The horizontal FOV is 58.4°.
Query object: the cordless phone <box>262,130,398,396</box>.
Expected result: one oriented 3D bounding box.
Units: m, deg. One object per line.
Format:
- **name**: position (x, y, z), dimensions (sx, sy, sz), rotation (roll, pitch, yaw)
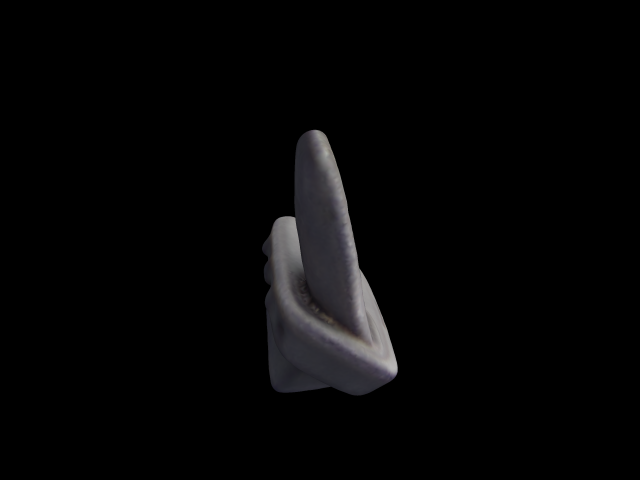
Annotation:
- **cordless phone**: position (0.004, 0.001, 0.400), dimensions (0.094, 0.185, 0.147), rotation (-6, 32, -9)
